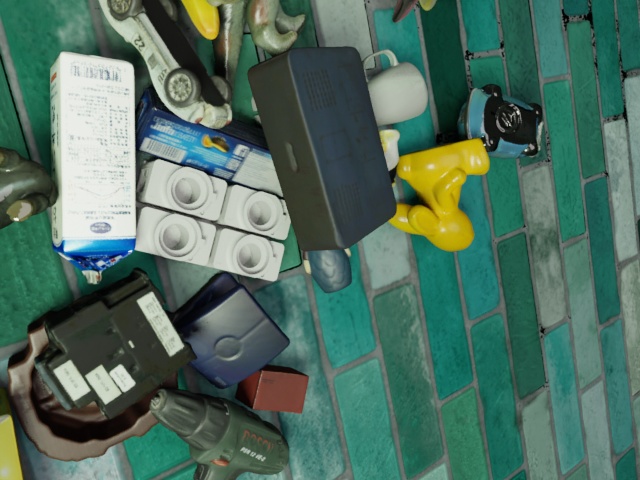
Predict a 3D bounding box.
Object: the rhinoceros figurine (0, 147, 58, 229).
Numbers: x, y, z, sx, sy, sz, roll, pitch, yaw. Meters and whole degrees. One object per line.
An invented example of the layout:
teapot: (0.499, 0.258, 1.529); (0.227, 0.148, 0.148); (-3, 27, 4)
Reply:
rhinoceros figurine: (-0.343, -0.022, 0.491); (0.190, 0.112, 0.073); (-29, 105, -11)

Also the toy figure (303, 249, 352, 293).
toy figure: (-0.003, -0.002, 0.749); (0.064, 0.058, 0.154); (-28, 102, -34)

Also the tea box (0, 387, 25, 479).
tea box: (-0.327, 0.244, 0.525); (0.068, 0.098, 0.169); (-11, 100, -32)

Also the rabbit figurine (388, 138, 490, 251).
rabbit figurine: (0.188, -0.059, 0.833); (0.162, 0.122, 0.173); (-23, 105, -25)

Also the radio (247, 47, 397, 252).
radio: (0.011, -0.112, 0.651); (0.131, 0.073, 0.229); (-28, 108, -43)

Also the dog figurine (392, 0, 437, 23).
dog figurine: (0.200, -0.416, 0.834); (0.191, 0.109, 0.219); (35, 78, -32)

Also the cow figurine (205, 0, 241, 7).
cow figurine: (-0.134, -0.343, 0.564); (0.127, 0.085, 0.194); (-26, 100, 1)

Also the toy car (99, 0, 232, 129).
toy car: (-0.166, -0.203, 0.586); (0.201, 0.056, 0.073); (56, 25, 6)

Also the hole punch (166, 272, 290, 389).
hole punch: (-0.114, 0.116, 0.665); (0.116, 0.092, 0.142); (-46, 118, -19)

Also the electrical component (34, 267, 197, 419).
electrical component: (-0.213, 0.109, 0.549); (0.134, 0.058, 0.114); (-31, 108, -26)

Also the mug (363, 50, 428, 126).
mug: (0.089, -0.215, 0.784); (0.107, 0.081, 0.109); (-28, 114, -20)

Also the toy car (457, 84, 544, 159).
toy car: (0.289, -0.188, 0.900); (0.161, 0.103, 0.109); (7, 87, -24)

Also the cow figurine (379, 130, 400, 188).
cow figurine: (0.038, -0.108, 0.765); (0.167, 0.068, 0.098); (-11, 103, -29)

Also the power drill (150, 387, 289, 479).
power drill: (-0.147, 0.290, 0.641); (0.231, 0.086, 0.207); (34, 71, -46)

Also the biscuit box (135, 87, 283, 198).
biscuit box: (-0.121, -0.115, 0.650); (0.202, 0.063, 0.059); (17, 122, -33)

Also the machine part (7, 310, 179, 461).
machine part: (-0.249, 0.149, 0.596); (0.179, 0.056, 0.179); (-3, 95, -32)

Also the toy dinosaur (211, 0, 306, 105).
toy dinosaur: (-0.070, -0.356, 0.659); (0.192, 0.131, 0.405); (35, 81, -12)
